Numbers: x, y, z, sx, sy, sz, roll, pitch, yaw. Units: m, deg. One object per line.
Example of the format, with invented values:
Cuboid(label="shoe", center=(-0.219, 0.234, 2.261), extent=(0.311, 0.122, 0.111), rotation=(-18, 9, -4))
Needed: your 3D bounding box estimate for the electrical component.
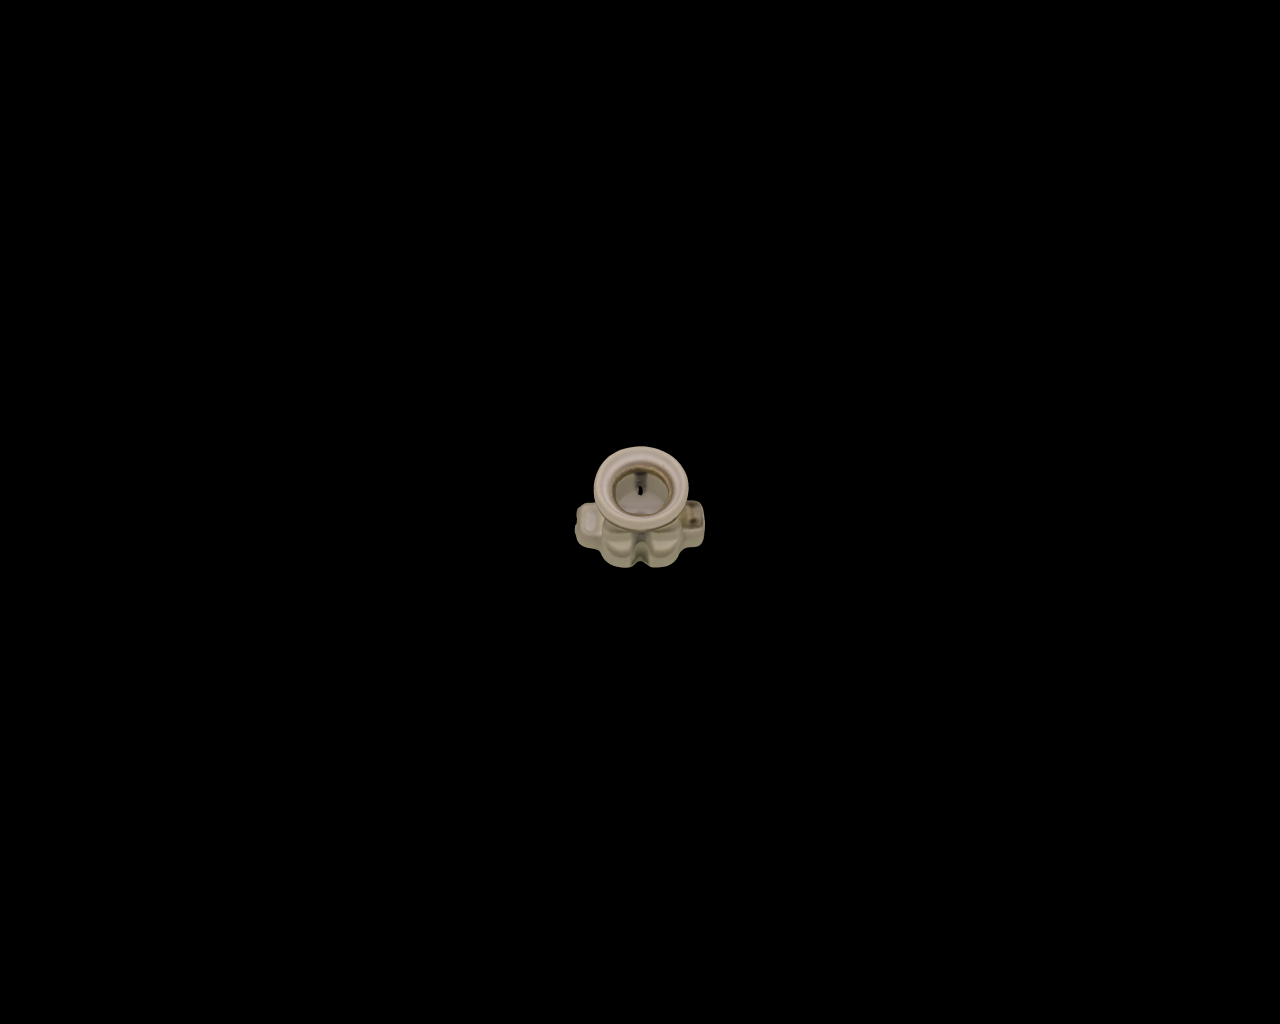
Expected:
Cuboid(label="electrical component", center=(0.001, -0.003, 0.650), extent=(0.078, 0.058, 0.056), rotation=(0, -32, 0))
